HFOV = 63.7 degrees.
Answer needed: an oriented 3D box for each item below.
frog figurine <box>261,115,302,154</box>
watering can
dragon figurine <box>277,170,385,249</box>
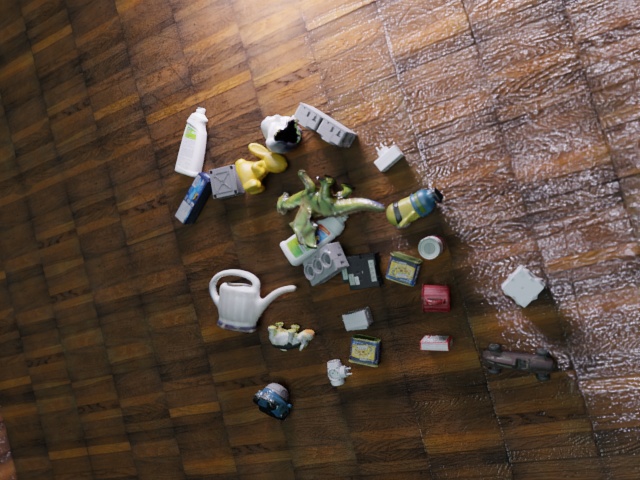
[{"bbox_3d":[-0.141,-0.363,1.766,0.121,0.138,0.160,29,-8,-35],"label":"frog figurine"},{"bbox_3d":[-0.250,0.227,1.832,0.348,0.223,0.104,8,7,23],"label":"watering can"},{"bbox_3d":[0.005,-0.085,1.681,0.415,0.240,0.122,31,15,35],"label":"dragon figurine"}]
